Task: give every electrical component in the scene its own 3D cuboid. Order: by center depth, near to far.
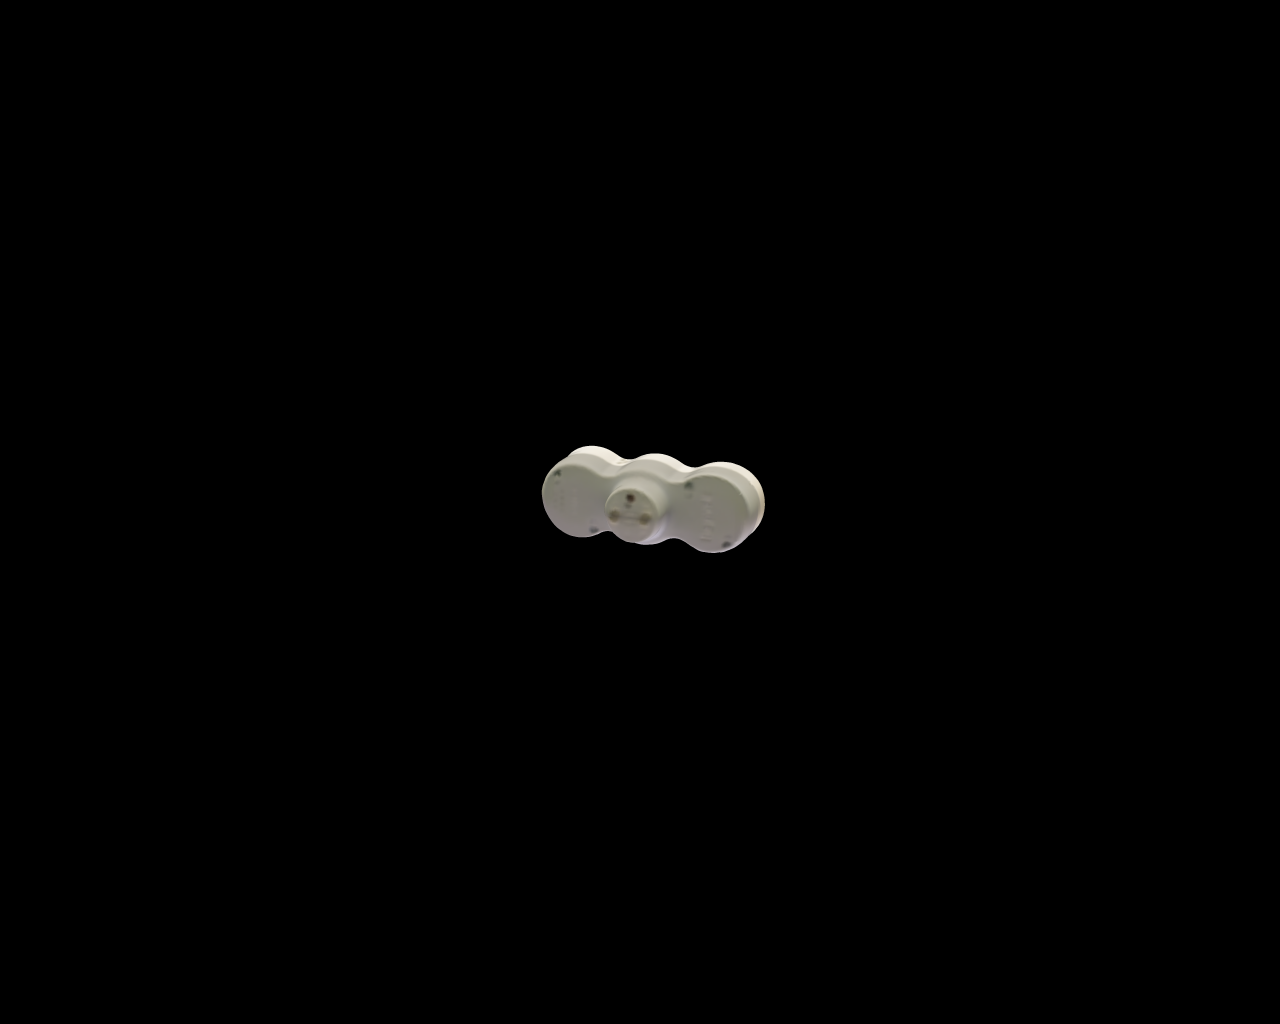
[{"bbox_3d":[0.001,-0.003,0.650,0.138,0.052,0.074,7,20,20],"label":"electrical component"}]
